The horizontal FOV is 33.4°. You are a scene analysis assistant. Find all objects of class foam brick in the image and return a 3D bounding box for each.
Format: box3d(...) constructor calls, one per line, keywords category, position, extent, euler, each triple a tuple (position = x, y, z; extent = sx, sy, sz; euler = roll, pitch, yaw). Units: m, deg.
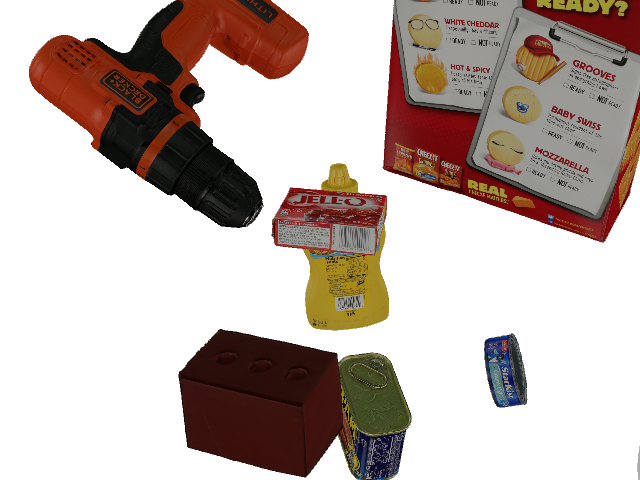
box3d(category="foam brick", position=(-0.033, 0.091, 0.601), extent=(0.078, 0.051, 0.052), euler=(9, 28, 21))

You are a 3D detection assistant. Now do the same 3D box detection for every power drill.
box3d(category="power drill", position=(-0.084, -0.111, 0.764), extent=(0.187, 0.184, 0.057), euler=(-51, -1, -43))

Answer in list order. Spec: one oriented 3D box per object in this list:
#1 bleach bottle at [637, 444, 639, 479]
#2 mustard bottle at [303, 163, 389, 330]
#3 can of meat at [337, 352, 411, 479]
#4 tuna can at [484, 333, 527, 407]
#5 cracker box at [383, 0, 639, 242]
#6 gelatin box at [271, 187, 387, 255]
box3d(category="bleach bottle", position=(0.280, 0.092, 0.692), extent=(0.103, 0.068, 0.250), euler=(12, 24, 25))
box3d(category="mustard bottle", position=(0.026, 0.005, 1.210), extent=(0.096, 0.192, 0.058), euler=(-6, 24, -4))
box3d(category="can of meat", position=(0.049, 0.178, 1.067), extent=(0.057, 0.084, 0.102), euler=(-7, 43, -12))
box3d(category="tuna can", position=(0.222, 0.156, 1.277), extent=(0.034, 0.086, 0.086), euler=(-11, -3, 17))
box3d(category="cracker box", position=(0.131, -0.120, 0.676), extent=(0.164, 0.214, 0.072), euler=(20, 45, 21))
box3d(category="gelatin box", position=(0.009, -0.018, 0.915), extent=(0.089, 0.030, 0.073), euler=(6, 24, 9))
